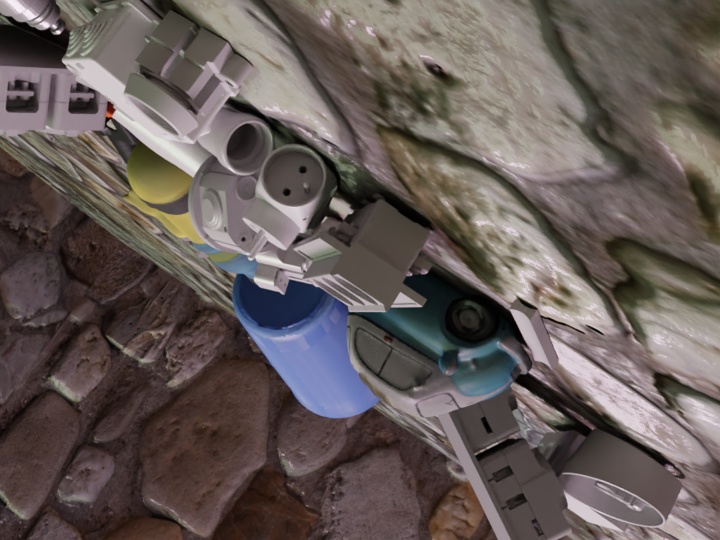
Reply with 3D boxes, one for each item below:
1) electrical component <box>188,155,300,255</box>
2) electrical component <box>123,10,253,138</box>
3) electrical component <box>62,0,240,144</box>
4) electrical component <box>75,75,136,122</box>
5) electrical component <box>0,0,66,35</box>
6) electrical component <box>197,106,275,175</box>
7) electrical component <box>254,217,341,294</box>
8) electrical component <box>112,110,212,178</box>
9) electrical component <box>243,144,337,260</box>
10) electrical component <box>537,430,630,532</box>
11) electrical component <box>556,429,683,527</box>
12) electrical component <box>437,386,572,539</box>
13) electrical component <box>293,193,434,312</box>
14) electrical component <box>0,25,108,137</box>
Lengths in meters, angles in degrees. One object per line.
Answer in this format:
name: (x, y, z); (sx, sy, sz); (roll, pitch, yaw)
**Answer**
electrical component: (-0.083, -0.050, 0.803); (0.080, 0.080, 0.051); (41, 164, -35)
electrical component: (-0.104, -0.111, 0.624); (0.066, 0.055, 0.048); (32, 171, 19)
electrical component: (-0.138, -0.126, 0.694); (0.100, 0.048, 0.100); (39, 171, -27)
electrical component: (-0.167, -0.136, 0.764); (0.055, 0.045, 0.045); (36, 172, -11)
electrical component: (-0.231, -0.190, 0.735); (0.040, 0.040, 0.078); (29, 169, 37)
electrical component: (-0.086, -0.090, 0.729); (0.046, 0.040, 0.040); (34, 174, 48)
electrical component: (-0.045, -0.018, 0.868); (0.057, 0.078, 0.058); (13, 165, 16)
electrical component: (-0.149, -0.111, 0.836); (0.077, 0.044, 0.079); (37, 171, -13)
electrical component: (-0.054, -0.041, 0.737); (0.043, 0.079, 0.077); (34, 172, 5)
electrical component: (0.225, 0.205, 1.075); (0.089, 0.061, 0.150); (34, 172, 4)
electrical component: (0.229, 0.186, 0.944); (0.099, 0.064, 0.099); (34, 172, 6)
electrical component: (0.123, 0.161, 0.988); (0.186, 0.060, 0.105); (64, 175, 8)
electrical component: (0.004, -0.009, 0.735); (0.079, 0.063, 0.121); (34, 172, -8)
electrical component: (-0.312, -0.167, 0.934); (0.105, 0.060, 0.186); (-7, -154, -44)
